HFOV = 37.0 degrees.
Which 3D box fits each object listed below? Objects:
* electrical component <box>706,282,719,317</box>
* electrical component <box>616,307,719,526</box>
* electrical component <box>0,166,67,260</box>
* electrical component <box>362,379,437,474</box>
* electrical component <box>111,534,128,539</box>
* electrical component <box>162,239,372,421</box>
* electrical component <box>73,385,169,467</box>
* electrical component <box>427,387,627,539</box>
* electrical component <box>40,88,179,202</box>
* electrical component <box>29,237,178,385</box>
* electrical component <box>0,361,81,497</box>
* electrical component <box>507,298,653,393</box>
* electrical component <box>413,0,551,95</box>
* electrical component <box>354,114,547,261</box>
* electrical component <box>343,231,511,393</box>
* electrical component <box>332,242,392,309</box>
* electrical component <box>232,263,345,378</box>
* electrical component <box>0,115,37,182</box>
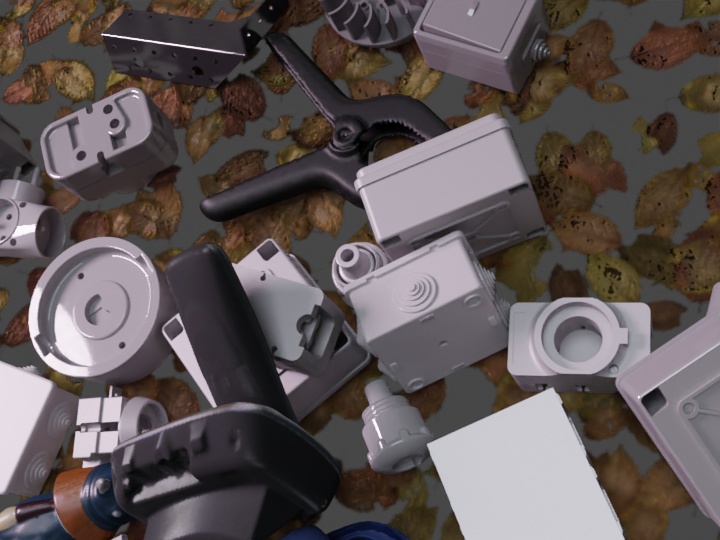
[{"bbox_3d":[0.250,0.016,0.694,0.043,0.043,0.062,12,74,21],"label":"electrical component"},{"bbox_3d":[0.230,0.083,0.644,0.109,0.056,0.108,-35,96,4],"label":"electrical component"},{"bbox_3d":[-0.283,-0.049,0.886,0.077,0.044,0.079,4,72,19],"label":"electrical component"},{"bbox_3d":[0.022,0.105,0.735,0.048,0.048,0.062,-28,59,7],"label":"electrical component"},{"bbox_3d":[-0.165,0.238,0.742,0.056,0.050,0.089,-27,65,7],"label":"electrical component"},{"bbox_3d":[-0.067,0.053,0.774,0.109,0.056,0.108,-40,64,1],"label":"electrical component"},{"bbox_3d":[-0.175,0.118,0.792,0.055,0.048,0.066,-7,69,23],"label":"electrical component"},{"bbox_3d":[0.116,0.164,0.673,0.089,0.061,0.150,-26,65,7],"label":"electrical component"},{"bbox_3d":[-0.199,-0.098,0.869,0.095,0.059,0.053,-23,66,9],"label":"electrical component"},{"bbox_3d":[-0.188,0.036,0.816,0.108,0.060,0.108,-6,70,16],"label":"electrical component"},{"bbox_3d":[-0.273,0.118,0.820,0.100,0.048,0.099,17,77,22],"label":"electrical component"},{"bbox_3d":[0.146,0.050,0.708,0.089,0.055,0.050,0,71,17],"label":"electrical component"},{"bbox_3d":[0.097,-0.179,0.803,0.096,0.061,0.061,22,79,23],"label":"electrical component"},{"bbox_3d":[0.065,-0.045,0.739,0.109,0.108,0.056,-22,69,9],"label":"electrical component"},{"bbox_3d":[0.049,0.032,0.723,0.100,0.099,0.048,-26,52,7],"label":"electrical component"},{"bbox_3d":[0.000,0.000,0.769,0.048,0.062,0.048,-6,69,16],"label":"electrical component"},{"bbox_3d":[-0.062,0.033,0.716,0.089,0.055,0.050,16,76,22],"label":"electrical component"},{"bbox_3d":[-0.345,-0.092,0.886,0.109,0.108,0.056,-37,67,2],"label":"electrical component"}]
